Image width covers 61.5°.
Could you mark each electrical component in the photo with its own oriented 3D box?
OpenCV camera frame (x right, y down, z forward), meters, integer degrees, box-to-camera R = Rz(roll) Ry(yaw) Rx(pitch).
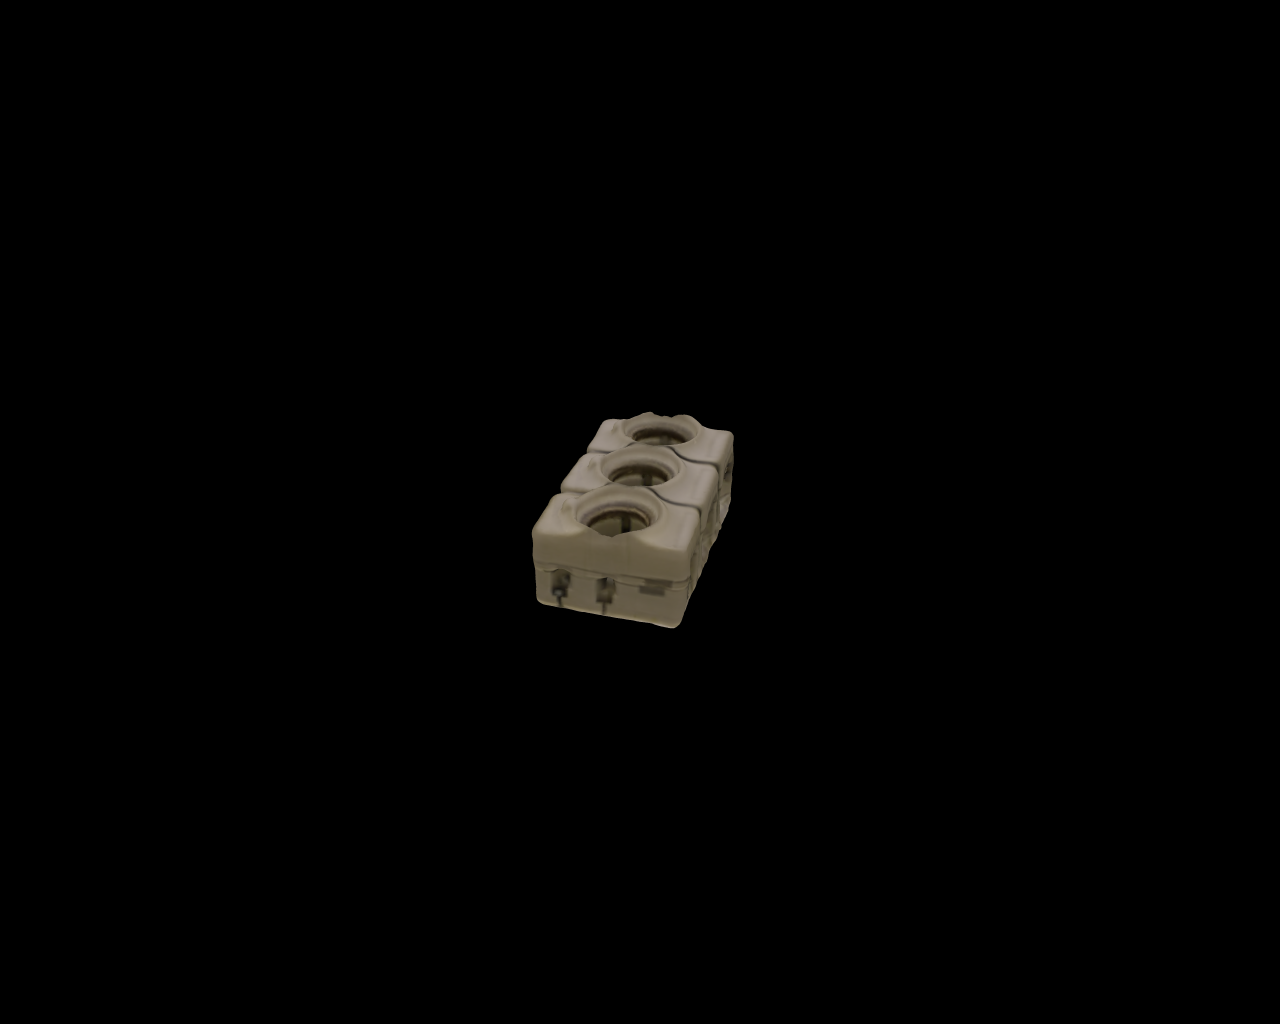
[{"bbox_3d":[0.001,-0.003,0.650,0.089,0.061,0.150,8,31,13],"label":"electrical component"}]
